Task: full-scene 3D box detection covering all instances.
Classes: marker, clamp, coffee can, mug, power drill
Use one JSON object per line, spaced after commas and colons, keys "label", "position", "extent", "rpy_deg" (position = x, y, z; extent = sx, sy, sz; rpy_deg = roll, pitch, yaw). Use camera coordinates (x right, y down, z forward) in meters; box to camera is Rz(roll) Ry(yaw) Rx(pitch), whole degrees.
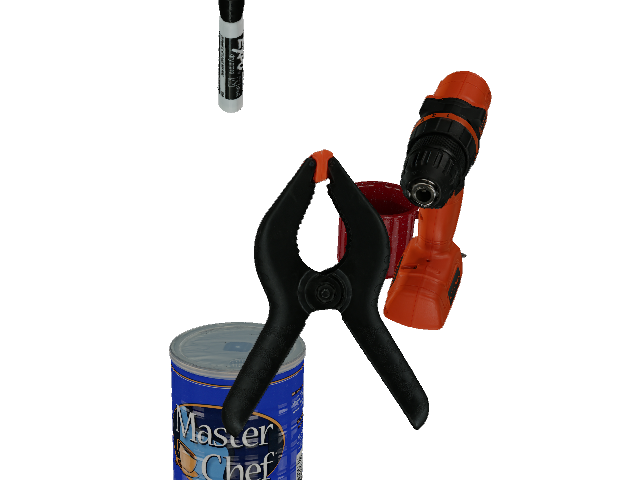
{"label": "marker", "position": [-0.064, -0.138, 0.766], "extent": [0.020, 0.020, 0.121], "rpy_deg": [0, -34, -5]}
{"label": "clamp", "position": [-0.008, 0.036, 0.619], "extent": [0.120, 0.171, 0.039], "rpy_deg": [-10, 1, -11]}
{"label": "coffee can", "position": [-0.063, 0.145, 0.820], "extent": [0.103, 0.140, 0.103], "rpy_deg": [1, 15, 0]}
{"label": "mug", "position": [0.073, -0.009, 1.170], "extent": [0.117, 0.081, 0.093], "rpy_deg": [5, 27, 3]}
{"label": "power drill", "position": [0.092, -0.023, 0.856], "extent": [0.057, 0.188, 0.184], "rpy_deg": [15, 35, 12]}
